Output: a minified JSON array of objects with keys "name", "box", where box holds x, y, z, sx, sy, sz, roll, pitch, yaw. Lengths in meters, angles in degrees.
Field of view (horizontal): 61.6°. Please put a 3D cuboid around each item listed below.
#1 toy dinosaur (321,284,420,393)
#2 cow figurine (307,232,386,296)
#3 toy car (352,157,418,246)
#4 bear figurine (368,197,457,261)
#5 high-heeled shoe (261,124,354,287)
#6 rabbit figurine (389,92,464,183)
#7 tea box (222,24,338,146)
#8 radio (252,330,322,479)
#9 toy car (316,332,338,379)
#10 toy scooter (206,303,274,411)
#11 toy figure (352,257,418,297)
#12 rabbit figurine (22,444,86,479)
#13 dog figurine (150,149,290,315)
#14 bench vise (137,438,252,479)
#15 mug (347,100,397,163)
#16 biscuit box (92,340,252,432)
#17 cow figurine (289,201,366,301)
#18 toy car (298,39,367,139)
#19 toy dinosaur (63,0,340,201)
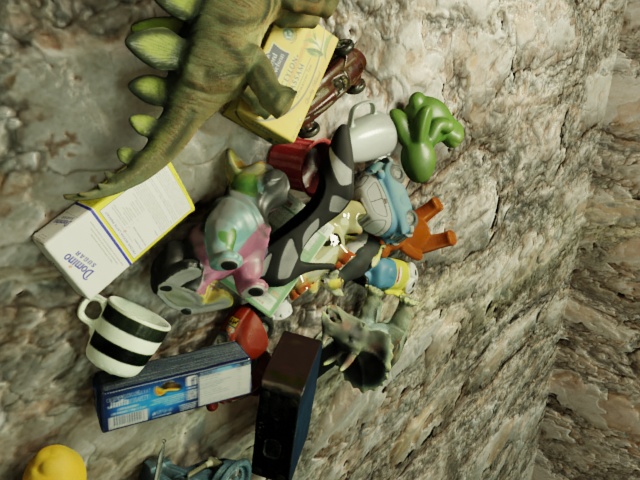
[{"name":"toy dinosaur","box":[0.110,0.202,1.050,0.192,0.131,0.404,-65,159,-12]},{"name":"cow figurine","box":[0.047,0.050,0.993,0.167,0.098,0.068,-44,140,-32]},{"name":"toy car","box":[0.103,-0.066,0.990,0.103,0.109,0.161,-10,77,-32]},{"name":"bear figurine","box":[0.182,-0.026,1.114,0.195,0.132,0.120,13,55,-57]},{"name":"high-heeled shoe","box":[-0.035,-0.048,0.778,0.145,0.086,0.248,3,105,-14]},{"name":"rabbit figurine","box":[0.204,-0.197,1.044,0.158,0.121,0.170,56,40,-45]},{"name":"tea box","box":[-0.056,-0.230,0.759,0.098,0.068,0.169,25,83,-29]},{"name":"radio","box":[-0.055,0.278,0.884,0.131,0.073,0.229,-60,160,-60]},{"name":"toy car","box":[-0.005,0.226,1.031,0.202,0.056,0.073,-26,116,-45]},{"name":"toy scooter","box":[-0.132,0.194,0.846,0.135,0.075,0.183,-33,132,-41]},{"name":"toy figure","box":[0.134,0.067,1.123,0.180,0.089,0.082,9,114,-43]},{"name":"rabbit figurine","box":[-0.326,0.323,0.616,0.173,0.122,0.162,-62,146,-15]},{"name":"dog figurine","box":[-0.133,-0.021,0.748,0.108,0.192,0.219,51,30,-44]},{"name":"bench vise","box":[-0.144,0.385,0.785,0.129,0.241,0.223,-67,158,-14]},{"name":"mug","box":[0.073,-0.186,0.951,0.107,0.081,0.109,-29,131,-32]},{"name":"biscuit box","box":[-0.197,0.194,0.726,0.203,0.063,0.059,-7,108,-29]},{"name":"cow figurine","box":[-0.002,-0.003,0.911,0.195,0.085,0.127,-36,89,-19]},{"name":"toy car","box":[0.012,-0.246,0.876,0.202,0.053,0.089,-49,139,-29]},{"name":"toy dinosaur","box":[-0.120,-0.222,0.637,0.198,0.105,0.471,29,74,-20]}]
